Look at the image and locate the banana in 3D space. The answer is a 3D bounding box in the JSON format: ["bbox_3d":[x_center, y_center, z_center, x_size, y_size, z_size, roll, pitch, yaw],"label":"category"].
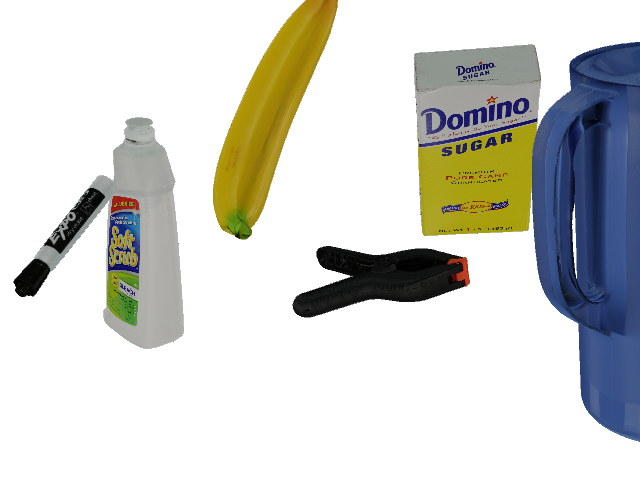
[{"bbox_3d":[-0.033,-0.078,0.713,0.037,0.197,0.070,31,-27,-30],"label":"banana"}]

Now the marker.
[{"bbox_3d":[-0.195,-0.003,0.815,0.020,0.020,0.121,0,44,35],"label":"marker"}]

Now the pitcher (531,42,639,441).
[{"bbox_3d":[0.211,0.003,0.663,0.149,0.243,0.144,3,22,16],"label":"pitcher"}]

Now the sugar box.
[{"bbox_3d":[0.123,-0.074,0.850,0.093,0.048,0.176,-4,-36,6],"label":"sugar box"}]

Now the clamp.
[{"bbox_3d":[0.057,0.040,1.048,0.172,0.039,0.120,-2,32,25],"label":"clamp"}]

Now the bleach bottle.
[{"bbox_3d":[-0.196,-0.013,1.159,0.067,0.251,0.103,-19,33,-36],"label":"bleach bottle"}]
